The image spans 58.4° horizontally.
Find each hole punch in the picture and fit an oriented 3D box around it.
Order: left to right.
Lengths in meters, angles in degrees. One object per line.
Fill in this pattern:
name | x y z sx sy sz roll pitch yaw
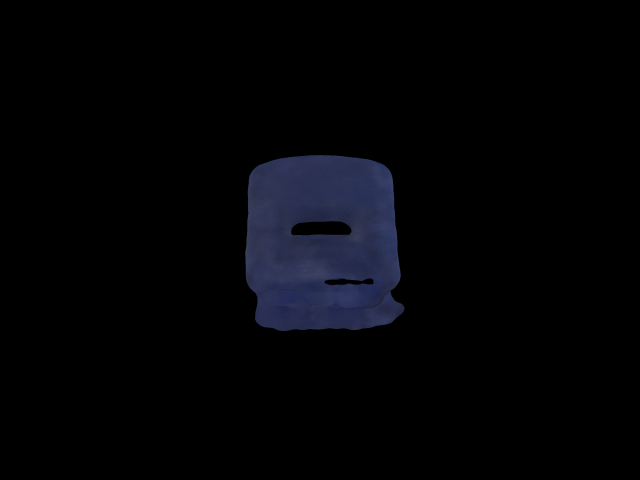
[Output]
hole punch | 0.004 0.001 0.400 0.108 0.091 0.101 -2 40 -2
